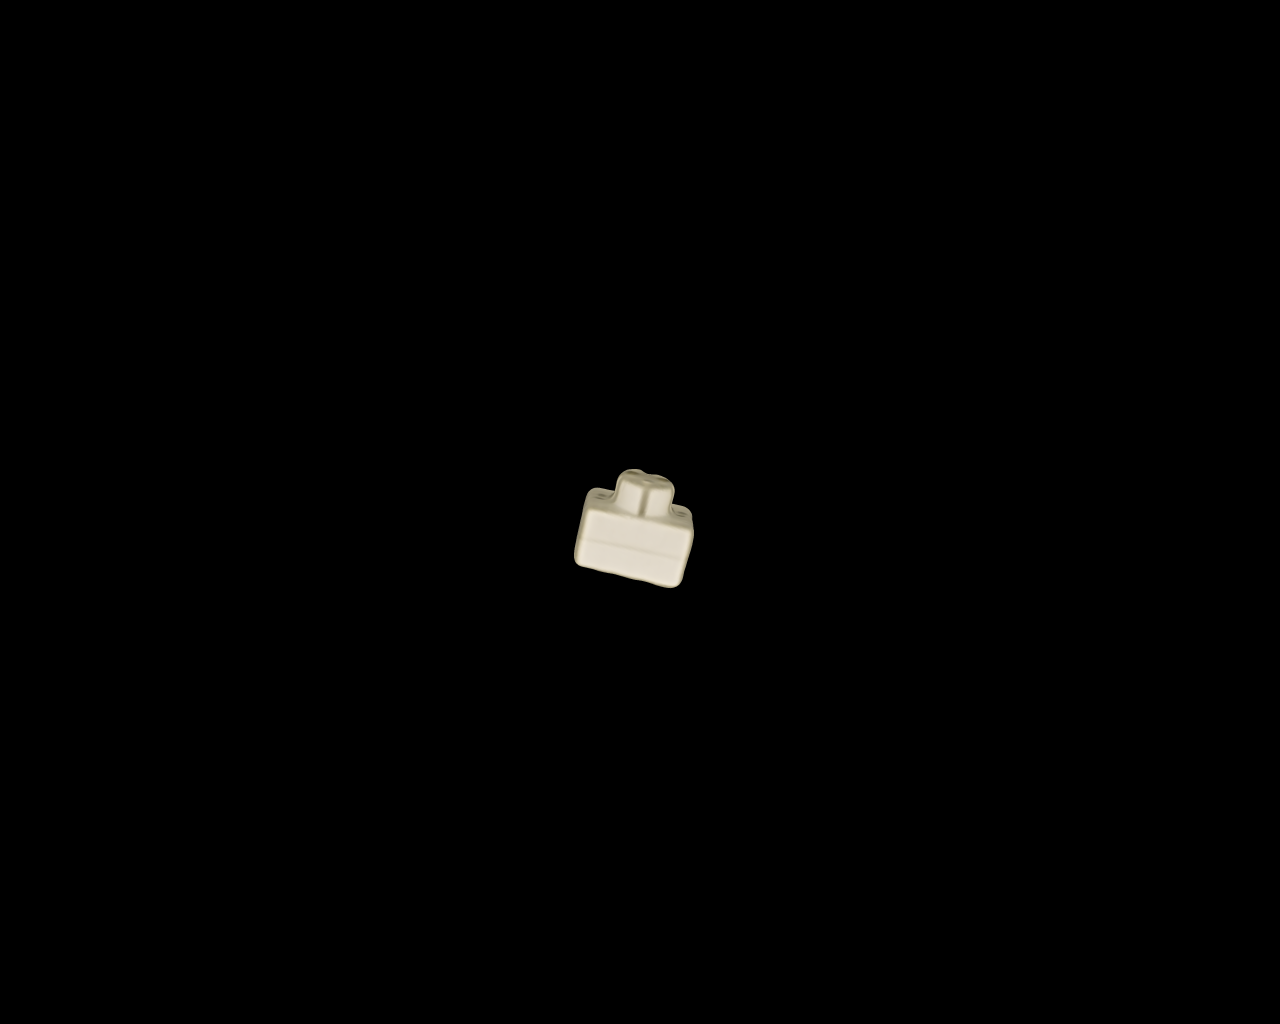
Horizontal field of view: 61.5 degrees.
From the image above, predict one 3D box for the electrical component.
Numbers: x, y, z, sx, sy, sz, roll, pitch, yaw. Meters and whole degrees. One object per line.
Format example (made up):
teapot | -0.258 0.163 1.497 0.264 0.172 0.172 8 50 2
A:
electrical component | 0.001 -0.003 0.650 0.066 0.076 0.047 13 16 -4
